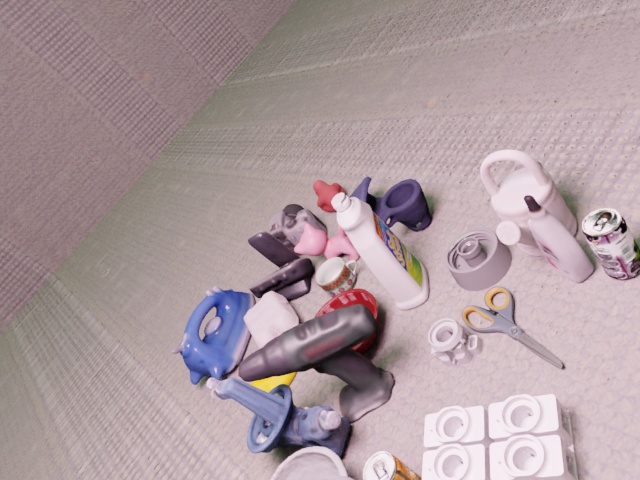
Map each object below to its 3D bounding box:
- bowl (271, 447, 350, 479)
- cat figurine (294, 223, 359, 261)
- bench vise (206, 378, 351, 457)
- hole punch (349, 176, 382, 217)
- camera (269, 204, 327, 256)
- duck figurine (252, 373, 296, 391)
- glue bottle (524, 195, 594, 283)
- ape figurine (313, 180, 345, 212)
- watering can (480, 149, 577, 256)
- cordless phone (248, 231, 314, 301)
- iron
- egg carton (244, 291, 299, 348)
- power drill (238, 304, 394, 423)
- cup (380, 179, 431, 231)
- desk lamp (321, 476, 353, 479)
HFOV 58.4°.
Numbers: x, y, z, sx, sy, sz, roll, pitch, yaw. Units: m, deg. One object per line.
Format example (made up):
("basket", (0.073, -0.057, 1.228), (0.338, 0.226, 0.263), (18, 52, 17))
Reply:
("bowl", (-0.008, 0.402, 0.853), (0.167, 0.075, 0.167), (-29, 34, 23))
("cat figurine", (0.012, 0.005, 1.267), (0.127, 0.118, 0.067), (-22, 37, 32))
("bench vise", (-0.066, 0.272, 0.935), (0.207, 0.220, 0.121), (-27, 35, 25))
("hole punch", (0.090, -0.074, 1.296), (0.100, 0.091, 0.108), (-21, 38, 33))
("camera", (-0.064, -0.039, 1.424), (0.143, 0.101, 0.137), (-26, 35, 27))
("duck figurine", (-0.108, 0.260, 1.130), (0.104, 0.086, 0.077), (-43, 31, 2))
("glue bottle", (0.341, -0.009, 0.849), (0.037, 0.174, 0.078), (-44, 31, 0))
("ape figurine", (0.018, -0.116, 1.431), (0.078, 0.092, 0.076), (-41, 31, 5))
("watering can", (0.326, -0.064, 0.912), (0.100, 0.195, 0.173), (-26, 36, 27))
("cordless phone", (-0.116, 0.056, 1.286), (0.147, 0.185, 0.094), (-31, 33, 20))
("iron", (-0.241, 0.193, 1.309), (0.118, 0.142, 0.258), (-18, 40, 36))
("egg carton", (-0.101, 0.178, 1.236), (0.107, 0.070, 0.150), (-45, 31, -2))
("power drill", (0.014, 0.207, 0.932), (0.229, 0.209, 0.075), (-36, 32, 12))
("cup", (0.177, -0.052, 1.166), (0.118, 0.095, 0.091), (-52, 32, -13))
("desk lamp", (0.089, 0.373, 0.641), (0.202, 0.214, 0.118), (6, 57, 52))
